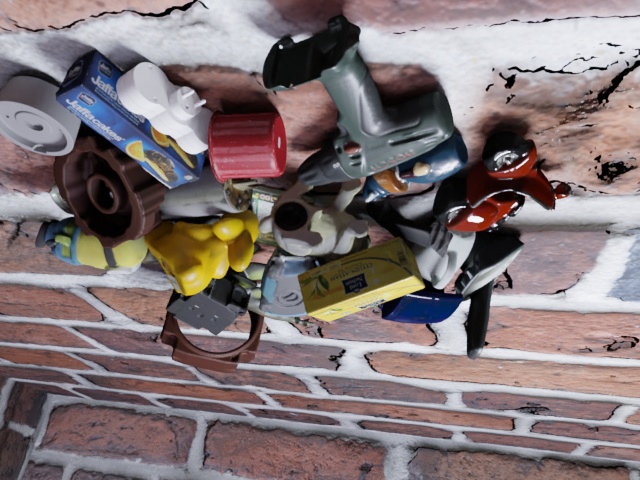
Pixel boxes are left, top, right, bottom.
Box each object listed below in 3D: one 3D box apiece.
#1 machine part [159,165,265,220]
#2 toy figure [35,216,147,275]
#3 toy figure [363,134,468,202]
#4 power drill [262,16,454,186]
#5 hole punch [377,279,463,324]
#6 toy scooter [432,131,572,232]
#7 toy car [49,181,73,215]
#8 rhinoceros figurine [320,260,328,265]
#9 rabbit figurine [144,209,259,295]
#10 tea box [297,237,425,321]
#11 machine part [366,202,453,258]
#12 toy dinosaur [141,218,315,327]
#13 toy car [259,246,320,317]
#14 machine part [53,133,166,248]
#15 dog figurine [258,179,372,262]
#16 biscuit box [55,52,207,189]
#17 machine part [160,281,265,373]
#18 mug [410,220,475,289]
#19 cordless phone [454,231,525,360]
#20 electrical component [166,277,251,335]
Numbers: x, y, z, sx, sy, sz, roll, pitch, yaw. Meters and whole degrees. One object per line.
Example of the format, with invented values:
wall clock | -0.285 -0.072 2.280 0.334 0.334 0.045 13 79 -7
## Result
machine part | -0.194 -0.073 0.824 0.243 0.079 0.079 -5 148 25
toy figure | -0.379 0.004 0.895 0.180 0.082 0.089 17 132 7
toy figure | 0.117 -0.093 0.707 0.155 0.058 0.064 -18 165 36
power drill | 0.022 -0.143 0.627 0.232 0.086 0.207 -11 142 31
hole punch | 0.167 0.101 0.907 0.142 0.092 0.115 4 123 -15
toy scooter | 0.245 -0.061 0.713 0.135 0.075 0.184 18 146 -13
toy car | -0.396 -0.045 0.960 0.074 0.056 0.201 1 150 15
rhinoceros figurine | 0.017 0.075 1.033 0.112 0.073 0.190 16 151 -15
rabbit figurine | -0.166 0.000 0.844 0.162 0.173 0.121 -7 112 59
tea box | 0.063 0.064 0.819 0.170 0.068 0.098 -23 158 16
machine part | 0.135 -0.018 0.821 0.139 0.039 0.084 24 161 42
toy dinosaur | -0.197 0.063 1.031 0.199 0.105 0.470 -13 141 36
toy car | -0.055 0.059 0.946 0.109 0.103 0.161 -2 135 -8
machine part | -0.311 -0.075 0.796 0.180 0.056 0.179 13 120 24
dog figurine | 0.000 0.001 0.845 0.172 0.121 0.190 3 152 4
biscuit box | -0.241 -0.151 0.710 0.059 0.063 0.202 -12 146 32
machine part | -0.222 0.166 1.140 0.201 0.201 0.087 17 149 -12
mug | 0.196 0.015 0.843 0.081 0.109 0.107 19 139 -5
cordless phone | 0.264 0.091 0.869 0.089 0.184 0.146 13 152 2
electrical component | -0.208 0.115 0.978 0.115 0.058 0.134 34 133 -21
